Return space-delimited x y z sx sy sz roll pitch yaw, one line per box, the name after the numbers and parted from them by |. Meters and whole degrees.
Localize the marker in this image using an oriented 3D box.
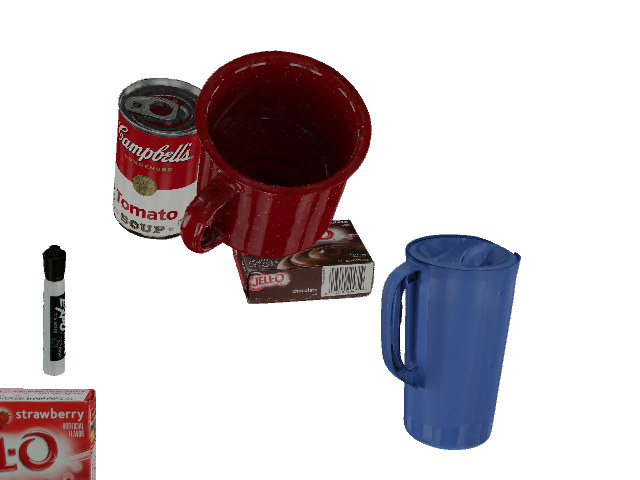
-0.224 0.059 0.899 0.020 0.121 0.020 6 27 -3 | marker

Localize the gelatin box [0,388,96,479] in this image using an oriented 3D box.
-0.158 0.112 0.534 0.089 0.073 0.030 1 6 -4 | gelatin box

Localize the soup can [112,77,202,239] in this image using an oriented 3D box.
-0.119 -0.060 0.790 0.068 0.102 0.068 8 42 -7 | soup can

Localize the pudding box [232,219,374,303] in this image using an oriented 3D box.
-0.017 0.017 0.945 0.113 0.039 0.090 -2 27 -13 | pudding box

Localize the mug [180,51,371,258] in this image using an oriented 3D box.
-0.033 -0.035 0.583 0.093 0.117 0.082 37 -30 11 | mug

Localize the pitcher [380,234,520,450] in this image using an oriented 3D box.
0.151 0.122 1.269 0.149 0.243 0.145 6 18 11 | pitcher
